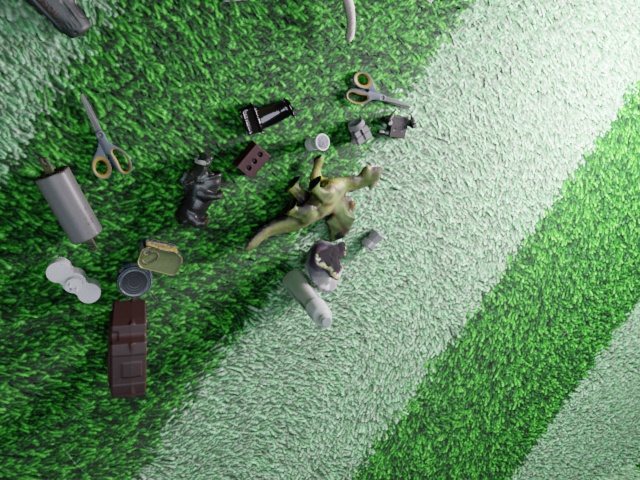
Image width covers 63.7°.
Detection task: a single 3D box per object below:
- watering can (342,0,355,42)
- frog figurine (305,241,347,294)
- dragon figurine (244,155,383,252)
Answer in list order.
[{"bbox_3d":[0.064,-0.674,1.221,0.223,0.105,0.345,18,99,-25],"label":"watering can"},{"bbox_3d":[0.006,0.082,1.446,0.123,0.156,0.140,1,61,-19],"label":"frog figurine"},{"bbox_3d":[0.004,-0.071,1.406,0.408,0.124,0.239,-45,127,7],"label":"dragon figurine"}]
